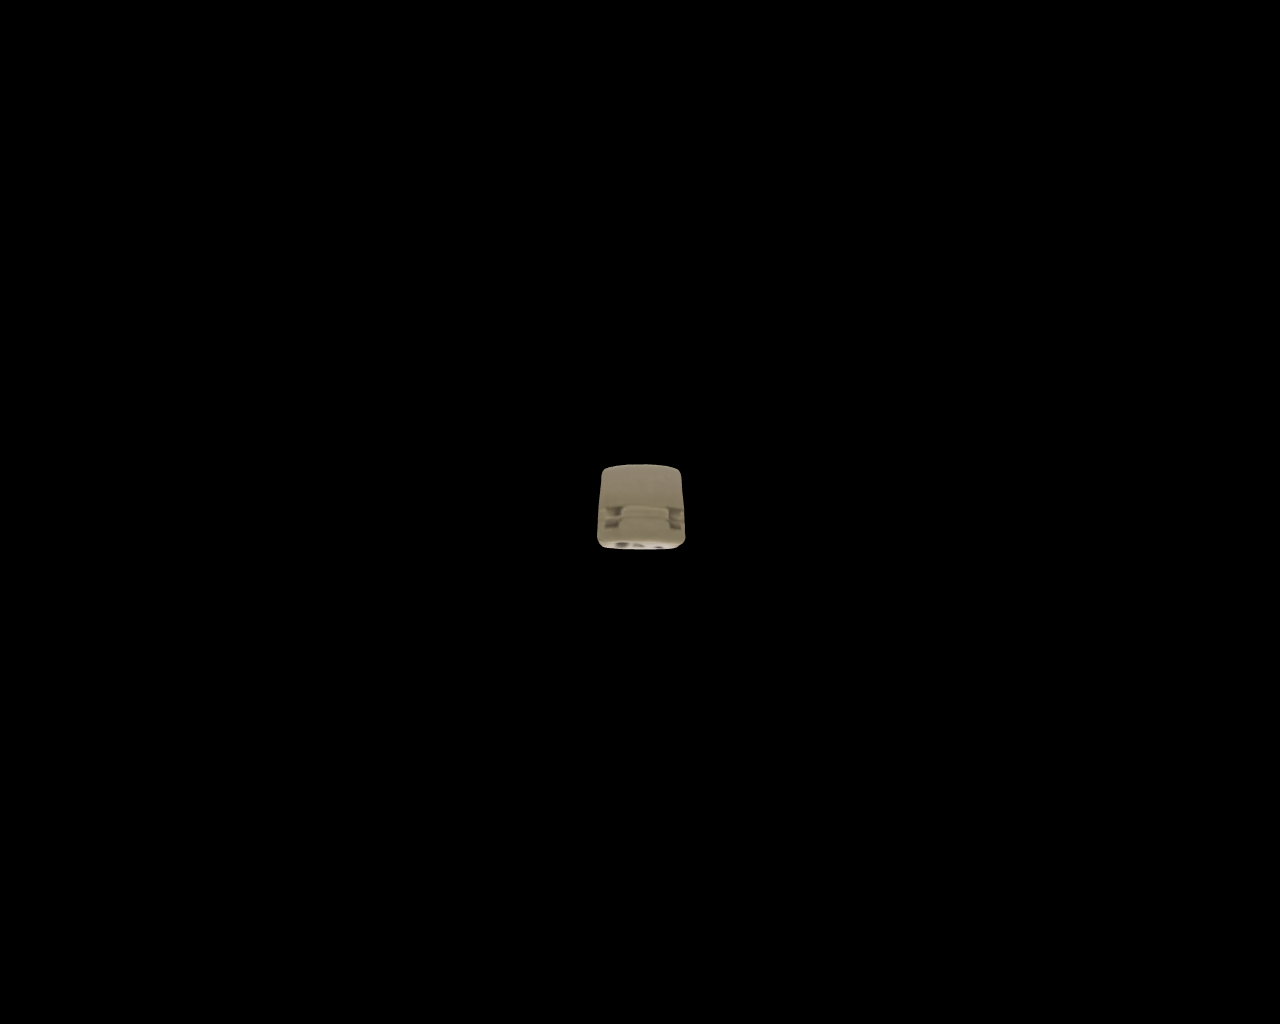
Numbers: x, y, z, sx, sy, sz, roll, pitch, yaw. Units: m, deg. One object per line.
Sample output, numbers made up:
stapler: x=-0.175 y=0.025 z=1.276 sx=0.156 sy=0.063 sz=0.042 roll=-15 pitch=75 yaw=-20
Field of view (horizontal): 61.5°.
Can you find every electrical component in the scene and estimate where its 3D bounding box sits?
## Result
electrical component: x=0.001 y=-0.003 z=0.650 sx=0.055 sy=0.047 sz=0.055 roll=0 pitch=-7 yaw=0
